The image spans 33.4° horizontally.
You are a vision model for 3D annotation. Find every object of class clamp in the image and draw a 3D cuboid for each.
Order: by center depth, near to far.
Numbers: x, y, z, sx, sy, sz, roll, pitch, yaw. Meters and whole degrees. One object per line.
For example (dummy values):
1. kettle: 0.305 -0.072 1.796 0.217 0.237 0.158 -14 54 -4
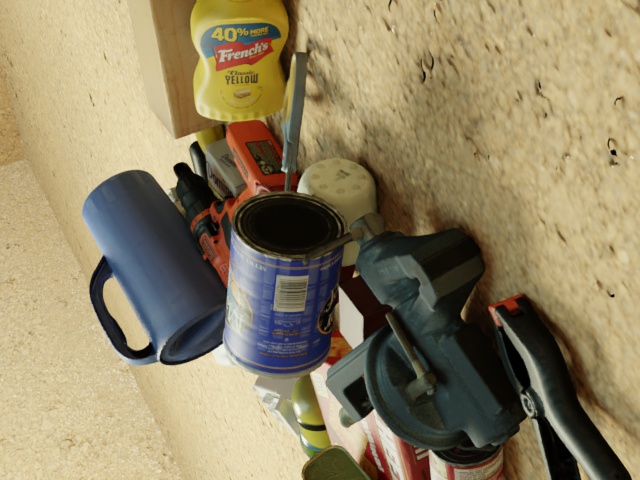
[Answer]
1. clamp: 0.177 0.123 0.799 0.171 0.039 0.120 67 162 3
2. clamp: -0.154 -0.041 1.543 0.210 0.036 0.165 65 163 7

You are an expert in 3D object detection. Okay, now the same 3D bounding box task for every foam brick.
1. foam brick: 0.053 0.075 1.073 0.051 0.053 0.078 53 156 38

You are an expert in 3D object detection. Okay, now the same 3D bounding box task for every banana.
1. banana: -0.163 -0.182 1.407 0.070 0.037 0.198 16 125 66

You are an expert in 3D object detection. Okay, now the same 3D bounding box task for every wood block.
1. wood block: -0.165 -0.237 1.267 0.091 0.090 0.206 50 154 43

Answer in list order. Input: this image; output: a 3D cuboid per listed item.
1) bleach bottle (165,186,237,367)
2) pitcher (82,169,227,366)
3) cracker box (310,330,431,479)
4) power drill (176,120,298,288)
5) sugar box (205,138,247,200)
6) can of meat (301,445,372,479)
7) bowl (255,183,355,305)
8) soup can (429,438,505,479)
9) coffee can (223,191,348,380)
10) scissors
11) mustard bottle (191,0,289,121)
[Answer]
1. bleach bottle: -0.150 0.044 1.447 0.251 0.068 0.103 69 159 -4
2. pitcher: -0.212 0.035 1.357 0.145 0.148 0.243 -49 65 30
3. cracker box: 0.071 0.201 1.135 0.214 0.072 0.164 25 135 63
4. power drill: -0.103 -0.054 1.272 0.184 0.057 0.188 57 141 25
5. sugar box: -0.111 -0.040 1.411 0.093 0.048 0.176 52 157 37
6. can of meat: 0.033 0.283 1.139 0.102 0.057 0.084 44 163 39
7. bowl: -0.007 0.001 1.137 0.162 0.055 0.162 56 165 24
8. soup can: 0.136 0.216 0.976 0.069 0.068 0.102 44 151 51
9. coffee can: -0.034 0.041 0.969 0.103 0.102 0.140 50 143 43
10. scissors: -0.031 -0.084 1.059 0.096 0.016 0.202 -154 70 -82
11. mustard bottle: -0.079 -0.201 1.057 0.192 0.096 0.058 96 169 -53
